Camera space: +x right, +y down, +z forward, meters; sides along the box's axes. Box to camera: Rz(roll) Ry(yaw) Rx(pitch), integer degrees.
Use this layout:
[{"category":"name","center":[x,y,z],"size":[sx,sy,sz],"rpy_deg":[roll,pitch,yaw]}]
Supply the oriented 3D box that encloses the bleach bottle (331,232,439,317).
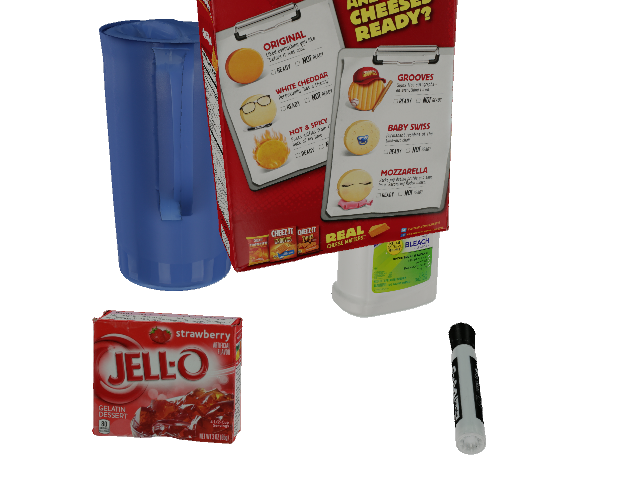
[{"category":"bleach bottle","center":[0.063,-0.059,0.989],"size":[0.102,0.251,0.068],"rpy_deg":[-10,23,-24]}]

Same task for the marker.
[{"category":"marker","center":[0.097,0.095,0.714],"size":[0.020,0.020,0.121],"rpy_deg":[0,32,4]}]

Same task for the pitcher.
[{"category":"pitcher","center":[-0.135,-0.078,0.982],"size":[0.145,0.243,0.148],"rpy_deg":[17,24,36]}]

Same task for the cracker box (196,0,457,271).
[{"category":"cracker box","center":[0.005,-0.097,0.730],"size":[0.164,0.214,0.072],"rpy_deg":[-11,32,-14]}]

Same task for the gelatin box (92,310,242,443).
[{"category":"gelatin box","center":[-0.093,0.082,0.648],"size":[0.089,0.073,0.030],"rpy_deg":[3,7,6]}]
